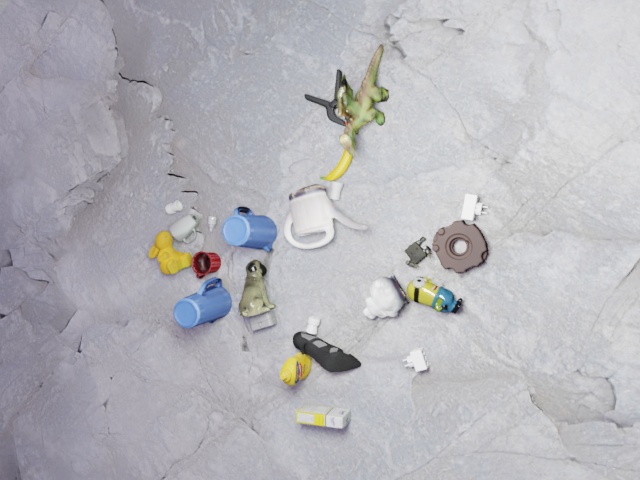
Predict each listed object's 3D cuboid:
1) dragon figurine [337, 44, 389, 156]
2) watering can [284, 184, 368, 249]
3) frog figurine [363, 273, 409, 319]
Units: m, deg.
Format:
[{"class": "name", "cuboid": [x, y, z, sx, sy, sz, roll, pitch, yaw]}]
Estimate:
[{"class": "dragon figurine", "cuboid": [0.133, -0.485, 1.736, 0.122, 0.243, 0.409, 8, 93, 26]}, {"class": "watering can", "cuboid": [0.006, -0.092, 1.828, 0.345, 0.104, 0.226, -15, 83, 32]}, {"class": "frog figurine", "cuboid": [0.209, 0.203, 1.743, 0.159, 0.123, 0.137, -33, 97, 6]}]
